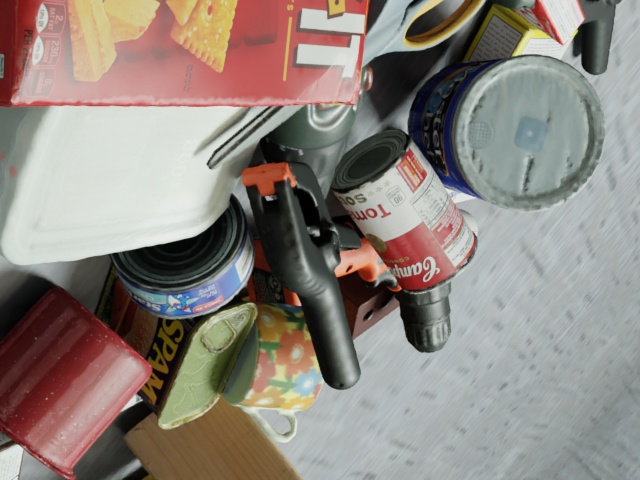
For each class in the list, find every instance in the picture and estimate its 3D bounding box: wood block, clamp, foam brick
[{"bbox_3d":[-0.050,0.211,0.828,0.090,0.206,0.090,-38,163,-9],"label":"wood block"},{"bbox_3d":[0.245,-0.215,0.923,0.209,0.036,0.165,-10,135,-50],"label":"clamp"},{"bbox_3d":[0.040,0.040,0.935,0.078,0.051,0.053,-34,151,-30],"label":"foam brick"},{"bbox_3d":[-0.004,0.001,0.666,0.039,0.120,0.171,-11,135,10],"label":"clamp"}]

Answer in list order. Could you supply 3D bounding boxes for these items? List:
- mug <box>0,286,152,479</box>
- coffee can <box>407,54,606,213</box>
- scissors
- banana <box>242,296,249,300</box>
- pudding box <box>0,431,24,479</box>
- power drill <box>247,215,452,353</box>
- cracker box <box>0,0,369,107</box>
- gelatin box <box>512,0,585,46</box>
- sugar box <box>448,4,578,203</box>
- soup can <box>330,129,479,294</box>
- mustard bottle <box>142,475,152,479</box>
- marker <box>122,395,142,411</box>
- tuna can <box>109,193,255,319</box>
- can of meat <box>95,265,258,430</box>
[{"bbox_3d":[-0.158,0.083,0.651,0.081,0.093,0.117,-49,-174,-11],"label":"mug"},{"bbox_3d":[0.126,-0.078,0.756,0.103,0.102,0.140,-49,-169,1],"label":"coffee can"},{"bbox_3d":[0.019,-0.116,0.578,0.201,0.016,0.096,-31,144,-25],"label":"scissors"},{"bbox_3d":[-0.042,0.074,0.844,0.037,0.069,0.197,-14,172,40],"label":"banana"},{"bbox_3d":[-0.243,0.162,0.668,0.113,0.039,0.090,-21,144,-42],"label":"pudding box"},{"bbox_3d":[0.032,0.034,0.840,0.187,0.057,0.184,-27,116,-38],"label":"power drill"},{"bbox_3d":[-0.058,-0.139,0.443,0.213,0.072,0.164,-10,110,-52],"label":"cracker box"},{"bbox_3d":[0.148,-0.184,0.769,0.030,0.073,0.089,-51,155,6],"label":"gelatin box"},{"bbox_3d":[0.138,-0.111,0.890,0.093,0.048,0.176,-14,141,-50],"label":"sugar box"},{"bbox_3d":[0.060,-0.021,0.767,0.068,0.069,0.102,-43,115,-13],"label":"soup can"},{"bbox_3d":[-0.158,0.249,0.902,0.191,0.058,0.096,-30,146,-34],"label":"mustard bottle"},{"bbox_3d":[-0.110,0.099,0.815,0.120,0.020,0.020,-24,145,-41],"label":"marker"},{"bbox_3d":[-0.084,0.003,0.645,0.086,0.086,0.034,-40,152,-18],"label":"tuna can"},{"bbox_3d":[-0.099,0.057,0.698,0.057,0.084,0.102,-16,140,-48],"label":"can of meat"}]
